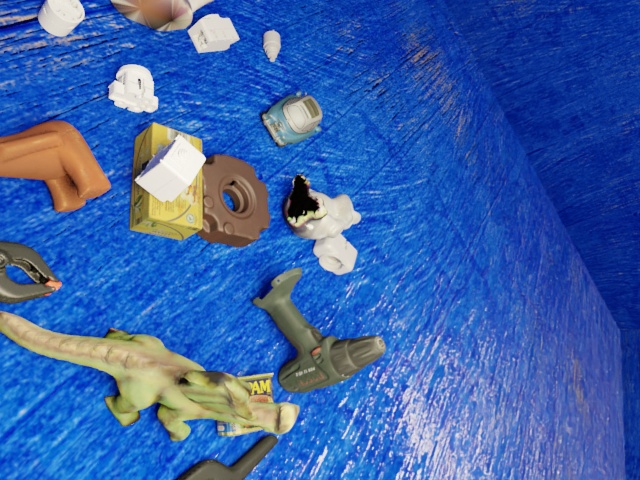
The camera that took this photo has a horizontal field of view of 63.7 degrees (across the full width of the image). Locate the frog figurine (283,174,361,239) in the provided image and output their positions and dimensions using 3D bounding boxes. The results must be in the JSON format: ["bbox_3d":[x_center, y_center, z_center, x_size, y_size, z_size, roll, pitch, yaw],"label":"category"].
[{"bbox_3d":[0.003,-0.055,1.090,0.158,0.139,0.122,22,99,-54],"label":"frog figurine"}]

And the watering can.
[{"bbox_3d":[-0.264,-0.491,0.982,0.346,0.102,0.229,16,57,-24],"label":"watering can"}]

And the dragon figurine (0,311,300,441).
[{"bbox_3d":[-0.187,0.172,0.653,0.405,0.241,0.125,36,53,-36],"label":"dragon figurine"}]
